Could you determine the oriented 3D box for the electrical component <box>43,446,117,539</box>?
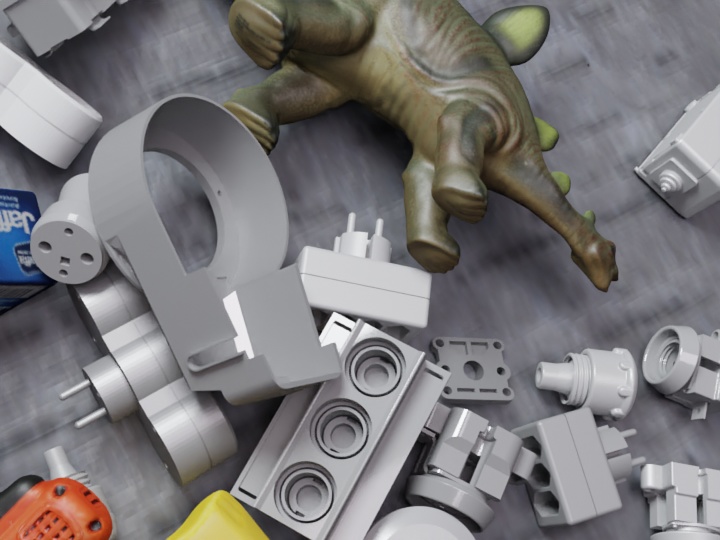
[{"bbox_3d":[-0.163,0.130,0.609,0.035,0.035,0.061,-22,79,-20],"label":"electrical component"}]

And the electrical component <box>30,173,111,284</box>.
[{"bbox_3d":[-0.158,-0.024,0.612,0.045,0.045,0.055,24,31,-8],"label":"electrical component"}]

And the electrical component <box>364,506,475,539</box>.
[{"bbox_3d":[0.030,0.182,0.637,0.080,0.051,0.080,4,74,-14],"label":"electrical component"}]

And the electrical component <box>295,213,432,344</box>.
[{"bbox_3d":[0.000,0.000,0.683,0.083,0.047,0.075,12,69,-12],"label":"electrical component"}]

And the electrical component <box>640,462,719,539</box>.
[{"bbox_3d":[0.213,0.159,0.697,0.066,0.048,0.055,12,65,-12],"label":"electrical component"}]

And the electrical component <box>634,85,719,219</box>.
[{"bbox_3d":[0.248,-0.081,0.765,0.061,0.061,0.096,43,69,0],"label":"electrical component"}]

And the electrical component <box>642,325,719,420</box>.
[{"bbox_3d":[0.226,0.066,0.727,0.055,0.048,0.066,22,70,-16],"label":"electrical component"}]

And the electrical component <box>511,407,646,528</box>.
[{"bbox_3d":[0.147,0.122,0.688,0.077,0.047,0.065,-13,78,-18],"label":"electrical component"}]

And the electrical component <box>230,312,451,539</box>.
[{"bbox_3d":[-0.010,0.098,0.633,0.079,0.063,0.121,27,75,11],"label":"electrical component"}]

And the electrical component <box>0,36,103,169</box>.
[{"bbox_3d":[-0.232,-0.105,0.649,0.138,0.052,0.073,38,93,-2],"label":"electrical component"}]

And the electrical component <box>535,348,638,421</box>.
[{"bbox_3d":[0.147,0.072,0.705,0.062,0.048,0.048,7,73,-6],"label":"electrical component"}]

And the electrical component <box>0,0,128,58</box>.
[{"bbox_3d":[-0.173,-0.184,0.652,0.063,0.079,0.121,56,30,-24],"label":"electrical component"}]

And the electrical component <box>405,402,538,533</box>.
[{"bbox_3d":[0.062,0.124,0.659,0.078,0.058,0.057,28,67,-4],"label":"electrical component"}]

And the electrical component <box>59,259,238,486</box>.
[{"bbox_3d":[-0.137,0.065,0.625,0.074,0.052,0.138,-29,84,-21],"label":"electrical component"}]
